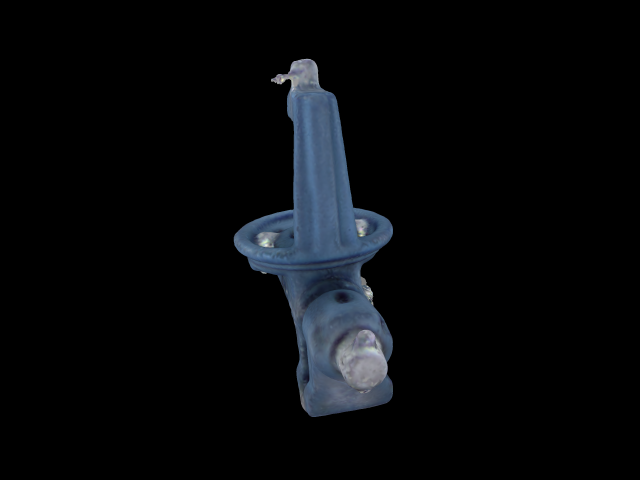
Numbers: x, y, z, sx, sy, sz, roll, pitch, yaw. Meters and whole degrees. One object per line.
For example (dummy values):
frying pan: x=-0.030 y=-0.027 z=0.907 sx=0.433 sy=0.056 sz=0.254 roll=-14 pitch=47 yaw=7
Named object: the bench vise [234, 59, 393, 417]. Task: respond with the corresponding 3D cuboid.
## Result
bench vise: x=0.014 y=-0.002 z=0.405 sx=0.122 sy=0.220 sz=0.206 roll=-19 pitch=39 yaw=-25
